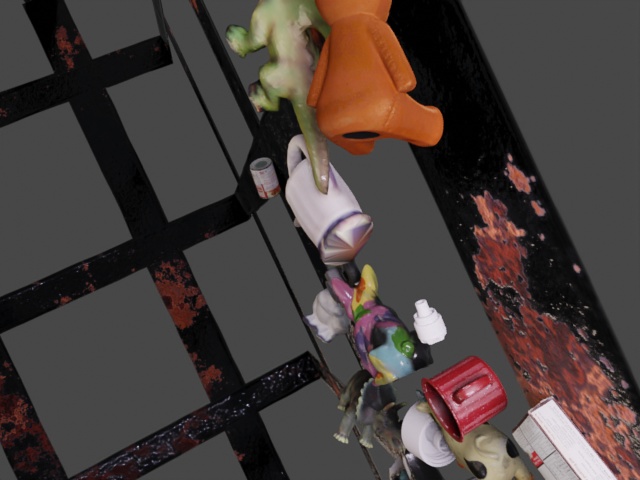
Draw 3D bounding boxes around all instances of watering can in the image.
[{"bbox_3d":[0.003,-0.048,0.964,0.228,0.104,0.340,59,166,24],"label":"watering can"}]

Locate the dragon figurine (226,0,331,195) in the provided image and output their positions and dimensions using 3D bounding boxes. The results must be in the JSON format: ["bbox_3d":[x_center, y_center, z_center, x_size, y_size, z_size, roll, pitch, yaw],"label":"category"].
[{"bbox_3d":[-0.014,-0.247,0.668,0.243,0.123,0.406,10,126,66],"label":"dragon figurine"}]

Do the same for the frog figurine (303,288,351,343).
[{"bbox_3d":[0.037,0.178,1.377,0.157,0.122,0.140,-67,26,23],"label":"frog figurine"}]
